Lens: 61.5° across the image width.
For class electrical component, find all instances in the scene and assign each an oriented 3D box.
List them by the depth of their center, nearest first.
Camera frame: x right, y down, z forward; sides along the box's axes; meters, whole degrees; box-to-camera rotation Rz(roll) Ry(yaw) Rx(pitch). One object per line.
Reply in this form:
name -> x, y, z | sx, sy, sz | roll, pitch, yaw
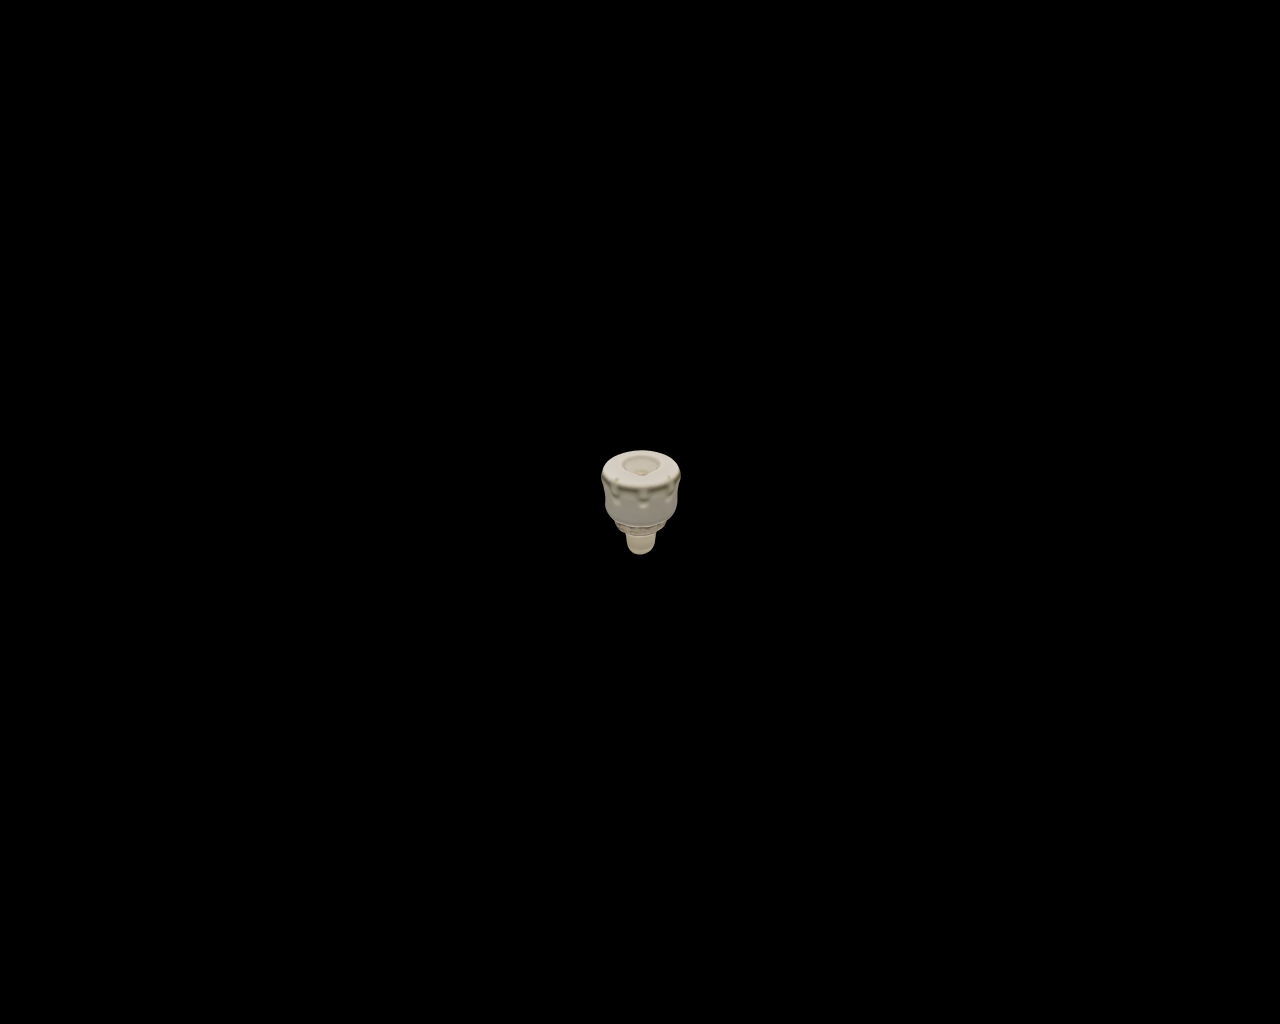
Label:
electrical component -> 0.001, -0.003, 0.650 | 0.048, 0.062, 0.048 | 0, 29, 0
